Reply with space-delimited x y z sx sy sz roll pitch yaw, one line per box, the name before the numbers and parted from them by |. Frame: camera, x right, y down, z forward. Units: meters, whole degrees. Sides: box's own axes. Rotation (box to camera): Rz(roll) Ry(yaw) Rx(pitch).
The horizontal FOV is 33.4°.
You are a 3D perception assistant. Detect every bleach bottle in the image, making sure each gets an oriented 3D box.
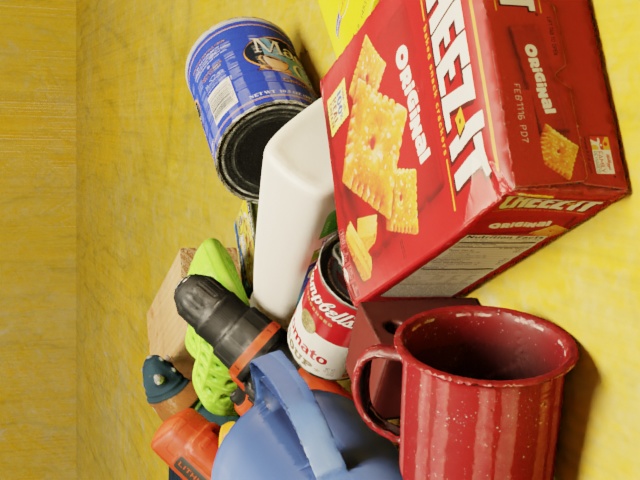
bleach bottle | -0.005 0.001 0.821 0.068 0.102 0.251 41 150 18

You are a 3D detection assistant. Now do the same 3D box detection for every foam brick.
foam brick | 0.061 0.070 0.633 0.053 0.078 0.051 -115 29 -51

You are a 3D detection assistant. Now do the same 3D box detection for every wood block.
wood block | -0.122 0.086 1.142 0.206 0.090 0.090 129 136 -61

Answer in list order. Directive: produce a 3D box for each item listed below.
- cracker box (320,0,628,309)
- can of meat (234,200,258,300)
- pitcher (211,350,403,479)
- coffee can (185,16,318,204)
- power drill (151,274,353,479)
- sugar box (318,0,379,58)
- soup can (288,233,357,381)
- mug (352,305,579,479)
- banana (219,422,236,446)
cracker box | 0.071 -0.065 0.606 0.214 0.072 0.164 135 131 -63
can of meat | -0.042 -0.001 0.959 0.084 0.057 0.102 118 146 -59
pitcher | 0.010 0.171 0.650 0.145 0.149 0.243 -63 14 -2
coffee can | -0.053 -0.113 0.916 0.140 0.102 0.103 -112 29 -47
power drill | -0.070 0.132 0.862 0.184 0.057 0.188 42 134 5
sugar box | 0.028 -0.201 0.768 0.093 0.048 0.176 109 152 -45
soup can | 0.019 0.049 0.767 0.102 0.068 0.068 113 150 -51
mug | 0.072 0.087 0.558 0.093 0.117 0.081 -43 -43 -62
banana | -0.061 0.229 0.797 0.069 0.037 0.198 -5 -79 -75
